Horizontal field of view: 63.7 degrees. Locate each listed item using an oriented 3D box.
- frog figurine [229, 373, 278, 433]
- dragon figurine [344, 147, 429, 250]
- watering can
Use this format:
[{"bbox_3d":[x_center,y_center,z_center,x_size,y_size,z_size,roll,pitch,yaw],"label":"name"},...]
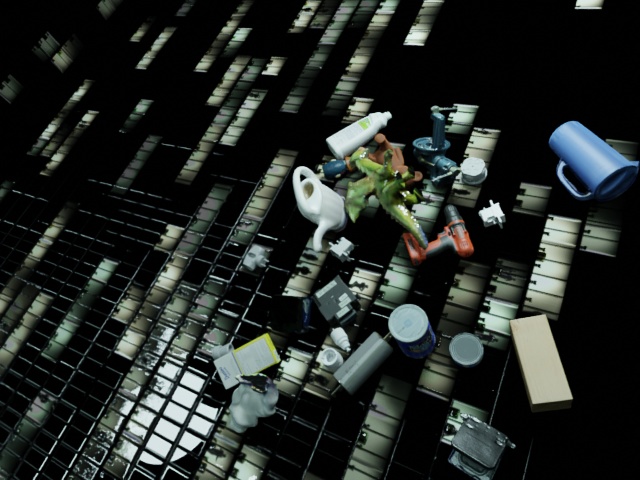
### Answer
[{"bbox_3d":[-0.189,0.465,1.452,0.138,0.123,0.158,13,101,19],"label":"frog figurine"},{"bbox_3d":[0.186,-0.129,1.624,0.240,0.121,0.417,-26,65,35],"label":"dragon figurine"},{"bbox_3d":[0.005,-0.083,1.646,0.103,0.222,0.355,-33,54,27],"label":"watering can"}]
